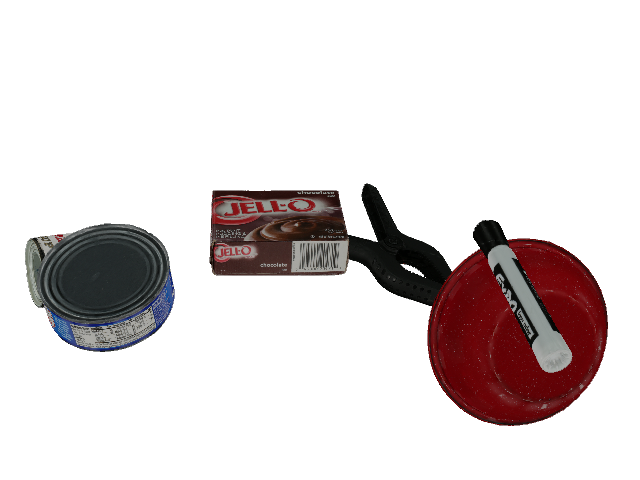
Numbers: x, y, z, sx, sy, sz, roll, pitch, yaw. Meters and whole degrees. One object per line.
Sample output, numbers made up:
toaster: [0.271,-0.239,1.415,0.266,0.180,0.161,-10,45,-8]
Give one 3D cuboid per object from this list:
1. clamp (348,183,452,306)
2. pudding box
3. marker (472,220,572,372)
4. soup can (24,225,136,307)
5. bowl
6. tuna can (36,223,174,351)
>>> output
clamp: [0.070,0.015,1.248,0.164,0.036,0.210,-22,52,-39]
pudding box: [-0.036,-0.008,0.896,0.113,0.039,0.090,1,30,-6]
marker: [0.118,0.029,0.640,0.020,0.020,0.121,0,40,-17]
soup can: [-0.223,0.025,1.018,0.102,0.068,0.069,-7,4,-29]
bowl: [0.172,0.081,0.874,0.162,0.162,0.055,0,8,-12]
tuna can: [-0.139,0.031,0.697,0.086,0.086,0.034,0,-44,3]
